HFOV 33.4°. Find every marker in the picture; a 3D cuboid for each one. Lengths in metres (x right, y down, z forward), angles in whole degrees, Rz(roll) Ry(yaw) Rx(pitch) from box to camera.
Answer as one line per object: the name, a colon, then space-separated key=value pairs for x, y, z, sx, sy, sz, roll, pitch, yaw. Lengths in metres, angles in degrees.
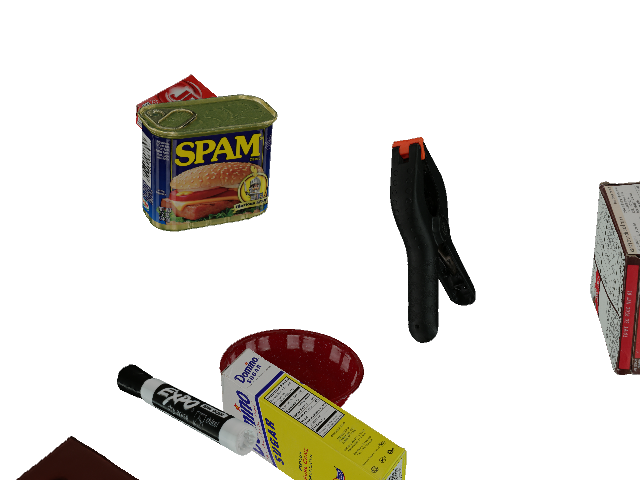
marker: x=-0.087 y=0.104 z=0.671 sx=0.121 sy=0.020 sz=0.020 roll=18 pitch=12 yaw=40

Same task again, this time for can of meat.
can of meat: x=-0.087 y=-0.059 z=0.817 sx=0.101 sy=0.084 sz=0.057 roll=-10 pitch=32 yaw=-25

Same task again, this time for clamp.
clamp: x=0.089 y=0.001 z=0.916 sx=0.039 sy=0.171 sz=0.120 roll=-13 pitch=17 yaw=24

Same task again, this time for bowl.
bowl: x=-0.033 y=0.163 z=1.204 sx=0.162 sy=0.055 sz=0.162 roll=2 pitch=26 yaw=-1

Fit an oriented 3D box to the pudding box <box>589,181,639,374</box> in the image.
pudding box: x=0.208 y=0.022 z=0.710 sx=0.039 sy=0.090 sz=0.113 roll=0 pitch=28 yaw=4

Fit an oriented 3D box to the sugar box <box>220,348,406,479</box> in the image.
sugar box: x=-0.009 y=0.176 z=0.935 sx=0.176 sy=0.093 sz=0.048 roll=27 pitch=50 yaw=25

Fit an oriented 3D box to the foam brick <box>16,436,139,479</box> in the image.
foam brick: x=-0.094 y=0.132 z=0.449 sx=0.078 sy=0.051 sz=0.052 roll=24 pitch=45 yaw=31

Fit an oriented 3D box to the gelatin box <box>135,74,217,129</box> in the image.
gelatin box: x=-0.123 y=-0.113 z=1.030 sx=0.073 sy=0.089 sz=0.030 roll=-36 pitch=-20 yaw=-34
